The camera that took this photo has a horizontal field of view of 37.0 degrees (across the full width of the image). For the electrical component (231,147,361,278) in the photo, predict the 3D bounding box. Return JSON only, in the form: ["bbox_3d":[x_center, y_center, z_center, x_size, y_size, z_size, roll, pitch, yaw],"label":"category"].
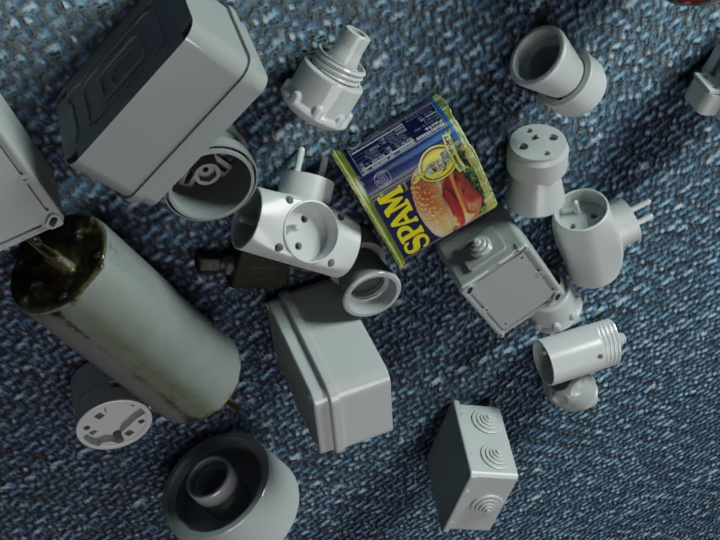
[{"bbox_3d":[-0.039,-0.042,0.724,0.077,0.044,0.079,16,81,-30],"label":"electrical component"}]

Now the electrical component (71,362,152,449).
[{"bbox_3d":[-0.187,0.098,0.801,0.055,0.047,0.055,-14,137,-13],"label":"electrical component"}]

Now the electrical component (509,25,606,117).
[{"bbox_3d":[0.135,-0.133,0.728,0.055,0.045,0.045,25,118,-42],"label":"electrical component"}]

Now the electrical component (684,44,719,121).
[{"bbox_3d":[0.284,-0.143,0.783,0.078,0.058,0.057,-3,136,-23],"label":"electrical component"}]

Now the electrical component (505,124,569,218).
[{"bbox_3d":[0.129,-0.072,0.786,0.045,0.045,0.055,-17,137,-10],"label":"electrical component"}]

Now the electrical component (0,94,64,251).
[{"bbox_3d":[-0.220,-0.063,0.610,0.062,0.061,0.096,-25,139,-2],"label":"electrical component"}]

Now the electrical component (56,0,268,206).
[{"bbox_3d":[-0.114,-0.102,0.611,0.113,0.078,0.057,-43,133,18],"label":"electrical component"}]

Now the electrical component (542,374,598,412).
[{"bbox_3d":[0.203,0.113,1.012,0.043,0.043,0.062,-41,137,16],"label":"electrical component"}]

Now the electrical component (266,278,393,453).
[{"bbox_3d":[-0.024,0.071,0.805,0.057,0.113,0.078,-18,138,-13],"label":"electrical component"}]

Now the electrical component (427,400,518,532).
[{"bbox_3d":[0.103,0.182,0.993,0.048,0.099,0.099,6,130,-15],"label":"electrical component"}]

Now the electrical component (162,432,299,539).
[{"bbox_3d":[-0.111,0.185,0.886,0.108,0.108,0.060,-28,133,3],"label":"electrical component"}]

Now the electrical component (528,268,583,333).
[{"bbox_3d":[0.155,0.019,0.894,0.048,0.048,0.062,-30,132,4],"label":"electrical component"}]

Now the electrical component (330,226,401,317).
[{"bbox_3d":[0.000,0.000,0.788,0.045,0.055,0.045,-14,137,-13],"label":"electrical component"}]

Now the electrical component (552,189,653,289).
[{"bbox_3d":[0.199,-0.032,0.863,0.079,0.043,0.077,-26,138,0],"label":"electrical component"}]

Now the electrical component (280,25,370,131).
[{"bbox_3d":[-0.017,-0.121,0.667,0.048,0.048,0.062,16,118,-37],"label":"electrical component"}]

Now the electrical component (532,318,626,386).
[{"bbox_3d":[0.202,0.072,0.971,0.081,0.043,0.043,-16,137,-12],"label":"electrical component"}]

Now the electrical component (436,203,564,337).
[{"bbox_3d":[0.104,-0.005,0.830,0.062,0.061,0.096,-35,138,10],"label":"electrical component"}]
